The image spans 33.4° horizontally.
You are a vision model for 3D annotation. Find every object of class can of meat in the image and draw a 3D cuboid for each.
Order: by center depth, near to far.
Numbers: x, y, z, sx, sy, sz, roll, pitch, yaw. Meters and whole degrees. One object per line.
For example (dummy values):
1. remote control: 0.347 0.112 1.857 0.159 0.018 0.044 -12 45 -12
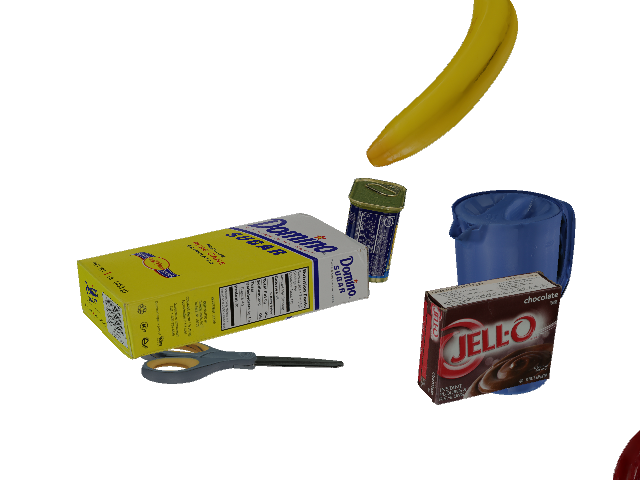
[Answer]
1. can of meat: 0.054 -0.012 1.122 0.057 0.084 0.102 10 18 3

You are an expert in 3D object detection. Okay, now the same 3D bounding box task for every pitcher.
1. pitcher: 0.243 0.062 1.342 0.149 0.243 0.145 1 21 13

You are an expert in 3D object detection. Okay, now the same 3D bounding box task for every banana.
1. banana: 0.107 -0.132 0.837 0.070 0.197 0.037 2 -38 49

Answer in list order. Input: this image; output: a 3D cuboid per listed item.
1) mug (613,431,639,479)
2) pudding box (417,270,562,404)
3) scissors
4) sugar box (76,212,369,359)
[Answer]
1. mug: 0.151 0.117 0.353 0.117 0.081 0.093 5 37 8
2. pudding box: 0.138 0.078 0.875 0.113 0.090 0.039 -10 30 -23
3. scissors: -0.084 0.122 1.031 0.202 0.016 0.096 7 17 10
4. sugar box: -0.064 0.026 0.722 0.176 0.048 0.093 -16 25 -27
